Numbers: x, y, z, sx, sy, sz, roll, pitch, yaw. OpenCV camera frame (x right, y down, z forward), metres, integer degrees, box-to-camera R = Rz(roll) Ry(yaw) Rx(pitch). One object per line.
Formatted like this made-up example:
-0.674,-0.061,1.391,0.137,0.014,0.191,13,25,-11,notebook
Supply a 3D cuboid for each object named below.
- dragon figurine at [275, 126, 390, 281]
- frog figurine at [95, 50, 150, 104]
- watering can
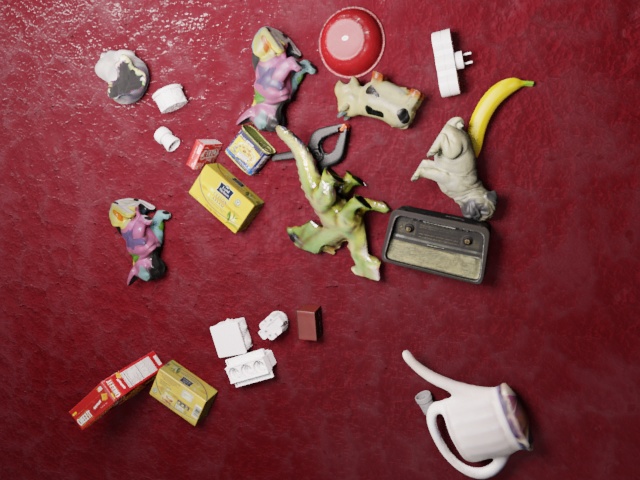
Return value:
0.004,-0.061,1.220,0.411,0.124,0.239,41,119,2,dragon figurine
-0.531,-0.440,1.379,0.161,0.123,0.135,36,125,49,frog figurine
0.341,0.384,1.171,0.222,0.105,0.346,-24,95,21,watering can
